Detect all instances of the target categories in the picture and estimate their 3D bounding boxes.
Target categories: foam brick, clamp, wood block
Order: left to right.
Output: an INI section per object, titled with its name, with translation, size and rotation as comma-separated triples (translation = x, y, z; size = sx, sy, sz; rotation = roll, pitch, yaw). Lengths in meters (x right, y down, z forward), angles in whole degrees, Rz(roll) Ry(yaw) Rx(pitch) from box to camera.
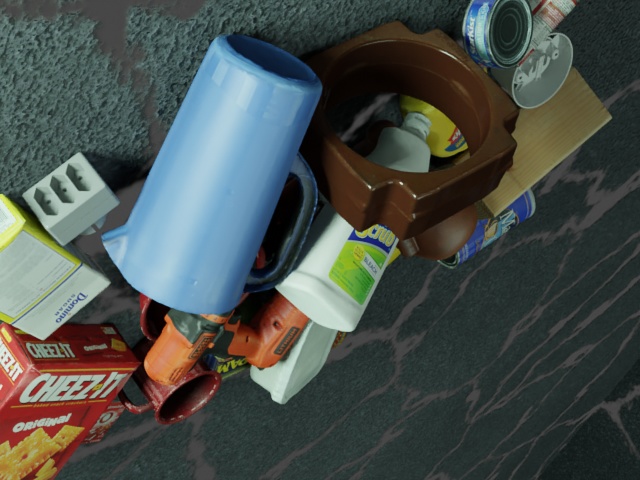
[clamp]
translation = -0.082, 0.028, 1.260
size = 0.120, 0.039, 0.172
rotation = -25, 143, -35
[foam brick]
translation = -0.041, -0.061, 1.162
size = 0.053, 0.051, 0.078
rotation = -39, 154, -6
[wood block]
translation = 0.262, -0.125, 1.388
size = 0.206, 0.091, 0.090
rotation = -39, -175, -10

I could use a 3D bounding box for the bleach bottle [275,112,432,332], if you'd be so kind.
[bleach bottle]
translation = 0.049, -0.033, 1.131
size = 0.102, 0.068, 0.250
rotation = 44, 66, -39

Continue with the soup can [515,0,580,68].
[soup can]
translation = 0.236, -0.256, 1.219
size = 0.102, 0.068, 0.068
rotation = -48, 153, 14

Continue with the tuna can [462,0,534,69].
[tuna can]
translation = 0.193, -0.228, 1.151
size = 0.085, 0.034, 0.086
rotation = -15, 113, -42

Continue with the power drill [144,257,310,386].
[power drill]
translation = -0.089, 0.083, 1.188
size = 0.185, 0.057, 0.187
rotation = -52, 150, 19

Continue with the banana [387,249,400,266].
[banana]
translation = 0.059, 0.049, 1.482
size = 0.198, 0.037, 0.069
rotation = -42, 153, 0

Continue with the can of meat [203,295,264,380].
[can of meat]
translation = -0.114, 0.123, 1.342
size = 0.101, 0.057, 0.084
rotation = -19, 144, -39

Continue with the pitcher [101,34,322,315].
[pitcher]
translation = -0.083, -0.059, 0.997
size = 0.149, 0.145, 0.243
rotation = -21, 141, -61

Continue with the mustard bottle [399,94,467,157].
[mustard bottle]
translation = 0.150, -0.151, 1.269
size = 0.096, 0.058, 0.191
rotation = -61, 156, -8

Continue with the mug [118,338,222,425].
[mug]
translation = -0.188, 0.166, 1.277
size = 0.117, 0.081, 0.093
rotation = -27, 151, -27

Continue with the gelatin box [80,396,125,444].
[gelatin box]
translation = -0.283, 0.213, 1.280
size = 0.073, 0.030, 0.089
rotation = -51, 152, 19

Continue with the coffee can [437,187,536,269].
[coffee can]
translation = 0.211, -0.040, 1.477
size = 0.140, 0.103, 0.103
rotation = -33, 153, -16

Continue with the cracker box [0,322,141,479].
[cracker box]
translation = -0.316, 0.188, 1.151
size = 0.214, 0.072, 0.163
rotation = -51, 152, 18

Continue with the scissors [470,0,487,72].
[scissors]
translation = 0.167, -0.200, 1.179
size = 0.201, 0.016, 0.096
rotation = 71, 31, -51

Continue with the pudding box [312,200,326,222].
[pudding box]
translation = -0.008, 0.001, 1.213
size = 0.090, 0.039, 0.113
rotation = -53, 173, 2

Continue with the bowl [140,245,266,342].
[bowl]
translation = -0.141, 0.039, 1.177
size = 0.162, 0.055, 0.162
rotation = -32, 152, -19

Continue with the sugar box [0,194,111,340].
[sugar box]
translation = -0.276, 0.030, 0.994
size = 0.093, 0.048, 0.176
rotation = -40, 158, -2
